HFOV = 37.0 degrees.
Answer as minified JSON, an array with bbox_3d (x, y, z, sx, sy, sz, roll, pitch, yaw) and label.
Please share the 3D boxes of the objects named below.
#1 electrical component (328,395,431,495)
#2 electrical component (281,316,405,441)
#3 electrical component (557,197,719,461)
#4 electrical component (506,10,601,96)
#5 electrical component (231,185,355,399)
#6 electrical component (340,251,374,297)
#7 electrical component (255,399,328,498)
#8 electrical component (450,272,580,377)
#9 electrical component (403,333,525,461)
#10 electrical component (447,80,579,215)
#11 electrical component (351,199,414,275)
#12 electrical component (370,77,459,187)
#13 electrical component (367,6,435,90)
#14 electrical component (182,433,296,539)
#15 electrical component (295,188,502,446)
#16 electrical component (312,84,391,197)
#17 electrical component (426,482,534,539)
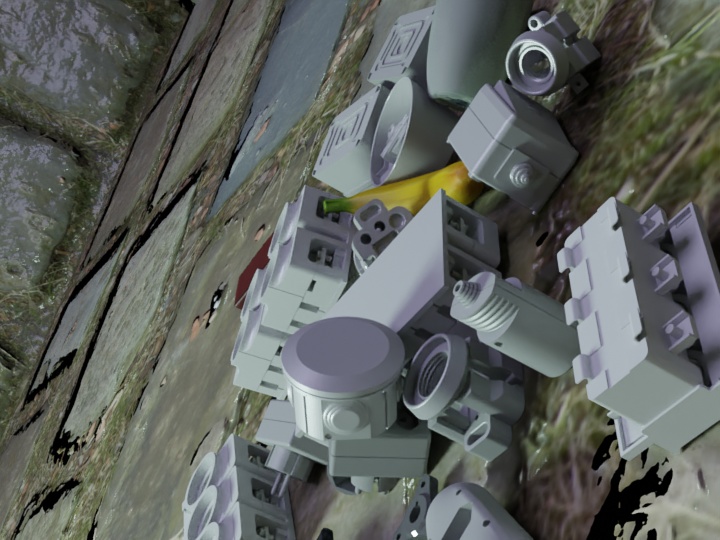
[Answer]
[{"bbox_3d":[0.011,0.127,0.745,0.047,0.066,0.076,-95,8,-56],"label":"electrical component"},{"bbox_3d":[-0.010,0.071,0.708,0.080,0.080,0.051,-95,2,-56],"label":"electrical component"},{"bbox_3d":[0.143,0.023,0.546,0.078,0.063,0.121,-48,24,35],"label":"electrical component"},{"bbox_3d":[0.138,-0.155,0.783,0.055,0.066,0.048,-35,-4,-44],"label":"electrical component"},{"bbox_3d":[-0.066,0.023,1.003,0.186,0.060,0.105,119,165,-44],"label":"electrical component"},{"bbox_3d":[0.000,0.000,0.970,0.061,0.035,0.035,-59,20,18],"label":"electrical component"},{"bbox_3d":[-0.054,0.151,0.887,0.083,0.047,0.075,-11,54,65],"label":"electrical component"},{"bbox_3d":[0.091,0.028,0.642,0.043,0.081,0.043,-50,23,31],"label":"electrical component"},{"bbox_3d":[0.065,0.075,0.681,0.058,0.057,0.078,-47,25,36],"label":"electrical component"},{"bbox_3d":[0.112,-0.089,0.770,0.061,0.062,0.096,-56,21,17],"label":"electrical component"},{"bbox_3d":[0.025,-0.016,0.880,0.058,0.078,0.057,-34,-6,-8],"label":"electrical component"},{"bbox_3d":[0.043,-0.115,0.967,0.099,0.064,0.099,-50,23,31],"label":"electrical component"},{"bbox_3d":[0.063,-0.205,1.046,0.078,0.057,0.113,-63,20,-3],"label":"electrical component"},{"bbox_3d":[-0.108,0.219,0.909,0.089,0.062,0.150,-56,21,16],"label":"electrical component"},{"bbox_3d":[0.030,0.045,0.799,0.186,0.060,0.105,-48,24,34],"label":"electrical component"},{"bbox_3d":[0.009,-0.125,1.074,0.113,0.057,0.078,-25,41,59],"label":"electrical component"},{"bbox_3d":[0.060,0.167,0.591,0.079,0.043,0.077,-61,20,3],"label":"electrical component"}]
